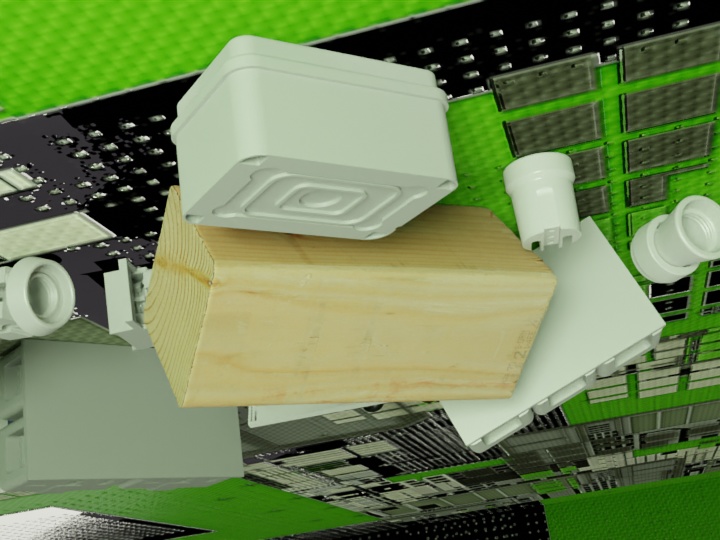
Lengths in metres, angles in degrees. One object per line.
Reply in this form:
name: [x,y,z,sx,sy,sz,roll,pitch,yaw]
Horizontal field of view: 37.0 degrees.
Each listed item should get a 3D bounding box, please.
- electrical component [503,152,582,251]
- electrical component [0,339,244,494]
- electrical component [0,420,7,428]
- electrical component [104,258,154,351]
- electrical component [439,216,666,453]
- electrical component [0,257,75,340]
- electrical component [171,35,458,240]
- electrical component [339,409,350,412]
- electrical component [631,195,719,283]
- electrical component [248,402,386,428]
electrical component: [0.105,-0.038,0.615,0.040,0.046,0.040,-7,161,-2]
electrical component: [-0.192,0.120,0.864,0.186,0.105,0.060,8,155,-40]
electrical component: [-0.338,0.145,0.973,0.062,0.048,0.048,11,154,-30]
electrical component: [-0.128,0.022,0.703,0.064,0.042,0.081,-11,162,4]
electrical component: [0.117,0.047,0.729,0.150,0.089,0.061,-32,160,2]
electrical component: [-0.208,0.018,0.654,0.055,0.048,0.066,-9,163,28]
electrical component: [-0.021,-0.057,0.491,0.113,0.057,0.078,4,158,-32]
electrical component: [-0.004,0.096,0.915,0.040,0.040,0.078,1,143,-25]
electrical component: [0.214,-0.019,0.719,0.045,0.045,0.055,0,160,-22]
electrical component: [-0.034,0.073,0.853,0.121,0.078,0.063,-12,139,11]
